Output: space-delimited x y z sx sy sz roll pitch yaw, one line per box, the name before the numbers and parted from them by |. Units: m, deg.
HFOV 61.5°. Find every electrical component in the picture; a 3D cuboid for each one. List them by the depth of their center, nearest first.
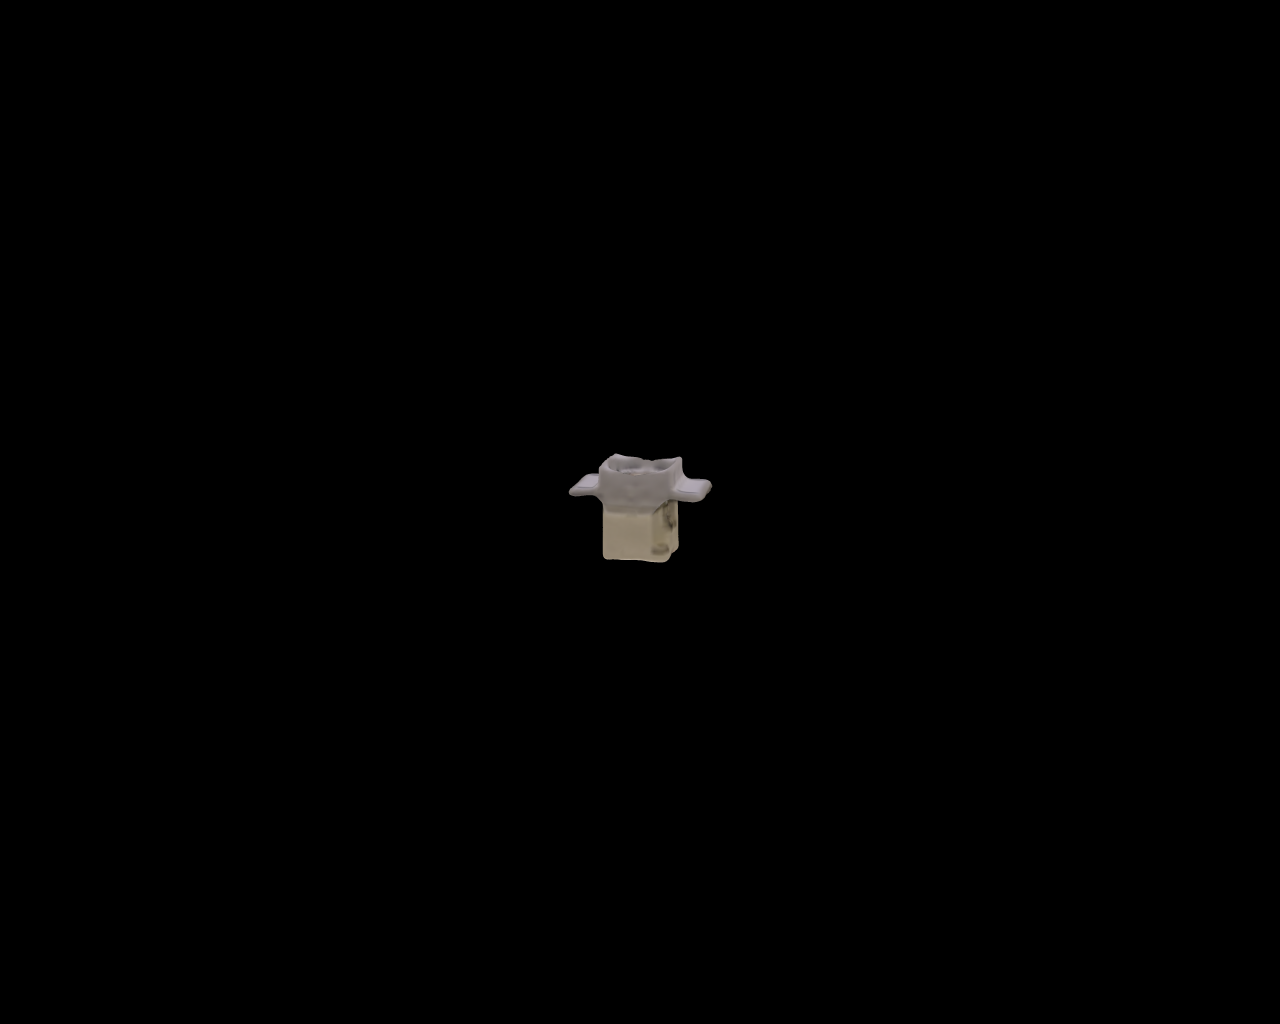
electrical component | 0.001 -0.003 0.650 0.081 0.063 0.042 4 16 14
